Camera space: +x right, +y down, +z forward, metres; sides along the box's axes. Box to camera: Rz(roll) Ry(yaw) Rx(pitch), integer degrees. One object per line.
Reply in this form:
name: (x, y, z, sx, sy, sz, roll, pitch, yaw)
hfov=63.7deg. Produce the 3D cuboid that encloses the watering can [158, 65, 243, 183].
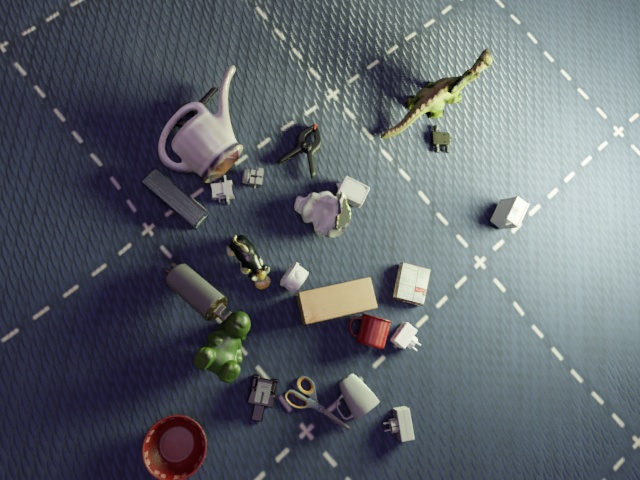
watering can: (-0.309, -0.313, 1.477, 0.346, 0.104, 0.224, -43, 89, 9)

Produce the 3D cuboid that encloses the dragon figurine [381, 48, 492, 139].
dragon figurine: (0.372, -0.450, 1.569, 0.414, 0.241, 0.122, -41, 92, -16)

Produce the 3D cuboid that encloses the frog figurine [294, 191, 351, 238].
frog figurine: (0.005, -0.076, 1.515, 0.159, 0.122, 0.138, 2, 87, 28)
